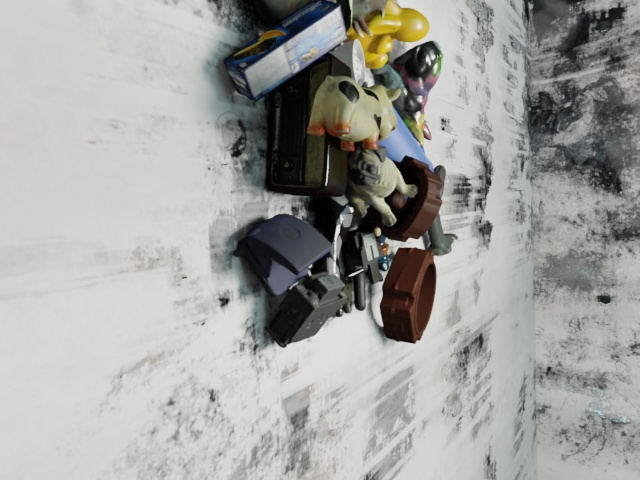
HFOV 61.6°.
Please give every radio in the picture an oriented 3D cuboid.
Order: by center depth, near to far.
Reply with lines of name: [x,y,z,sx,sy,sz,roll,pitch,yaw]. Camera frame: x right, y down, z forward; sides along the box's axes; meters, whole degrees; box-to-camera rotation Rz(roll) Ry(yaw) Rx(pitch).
radio: [-0.020,-0.189,0.920,0.073,0.131,0.229,11,81,-56]

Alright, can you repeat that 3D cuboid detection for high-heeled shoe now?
high-heeled shoe: [-0.002,-0.003,1.034,0.145,0.086,0.248,-20,91,-25]

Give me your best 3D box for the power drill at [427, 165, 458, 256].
power drill: [0.332,-0.073,1.519,0.232,0.086,0.207,-53,136,-41]

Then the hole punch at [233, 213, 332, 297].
hole punch: [-0.056,0.013,0.876,0.116,0.092,0.142,53,43,0]

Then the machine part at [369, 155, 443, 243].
machine part: [0.178,-0.083,1.111,0.056,0.179,0.179,14,77,-30]

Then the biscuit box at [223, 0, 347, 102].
biscuit box: [-0.051,-0.303,0.850,0.203,0.063,0.059,-39,139,-16]

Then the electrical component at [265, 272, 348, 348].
electrical component: [-0.017,0.116,0.932,0.115,0.058,0.134,-12,143,-57]

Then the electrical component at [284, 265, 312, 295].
electrical component: [-0.054,0.056,0.949,0.102,0.045,0.078,-27,114,-54]

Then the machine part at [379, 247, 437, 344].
machine part: [0.221,0.133,1.309,0.200,0.087,0.201,73,33,-43]

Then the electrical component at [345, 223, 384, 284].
electrical component: [0.094,0.029,1.119,0.075,0.048,0.119,-26,108,-41]

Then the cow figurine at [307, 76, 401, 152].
cow figurine: [0.062,-0.207,0.854,0.195,0.086,0.127,7,91,-56]

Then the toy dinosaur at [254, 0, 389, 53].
toy dinosaur: [-0.035,-0.413,0.922,0.405,0.131,0.192,-31,115,-46]

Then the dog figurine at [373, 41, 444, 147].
dog figurine: [0.233,-0.338,1.284,0.219,0.192,0.108,63,32,-11]

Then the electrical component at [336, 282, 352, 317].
electrical component: [0.047,0.112,1.126,0.063,0.021,0.094,-12,99,-57]

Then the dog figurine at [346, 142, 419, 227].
dog figurine: [0.078,-0.133,1.013,0.190,0.173,0.121,45,69,-46]

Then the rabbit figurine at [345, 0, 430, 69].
rabbit figurine: [0.141,-0.454,1.134,0.162,0.173,0.122,22,75,-60]

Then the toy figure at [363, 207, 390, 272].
toy figure: [0.132,0.000,1.229,0.064,0.058,0.154,-27,118,-48]

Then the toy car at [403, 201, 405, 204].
toy car: [0.232,-0.141,1.387,0.202,0.053,0.089,-44,116,-43]
